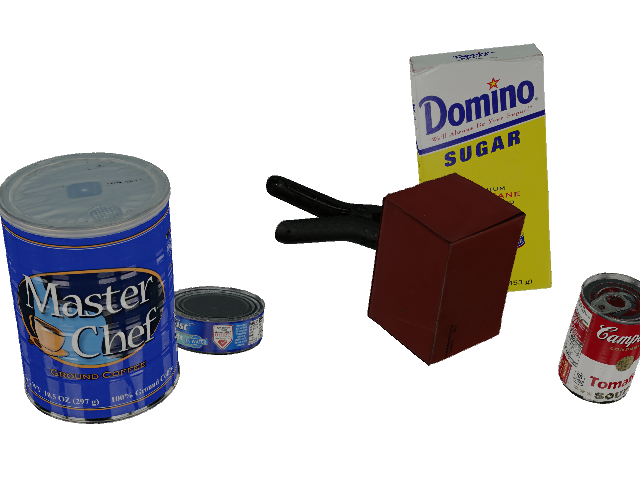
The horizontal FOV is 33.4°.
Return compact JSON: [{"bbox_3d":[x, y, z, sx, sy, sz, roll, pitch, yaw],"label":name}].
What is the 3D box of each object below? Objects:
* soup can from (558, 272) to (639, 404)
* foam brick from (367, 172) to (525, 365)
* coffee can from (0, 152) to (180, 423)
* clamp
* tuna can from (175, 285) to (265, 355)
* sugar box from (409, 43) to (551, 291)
[{"bbox_3d":[0.259,0.089,0.969,0.068,0.102,0.068,4,37,-3],"label":"soup can"},{"bbox_3d":[0.062,0.014,0.545,0.052,0.078,0.051,-19,41,-33],"label":"foam brick"},{"bbox_3d":[-0.143,0.029,0.674,0.103,0.140,0.103,1,29,-1],"label":"coffee can"},{"bbox_3d":[0.037,-0.016,1.203,0.210,0.036,0.164,14,22,-5],"label":"clamp"},{"bbox_3d":[-0.092,0.069,0.927,0.086,0.034,0.086,4,16,-1],"label":"tuna can"},{"bbox_3d":[0.117,-0.049,0.777,0.093,0.176,0.048,-6,22,4],"label":"sugar box"}]
